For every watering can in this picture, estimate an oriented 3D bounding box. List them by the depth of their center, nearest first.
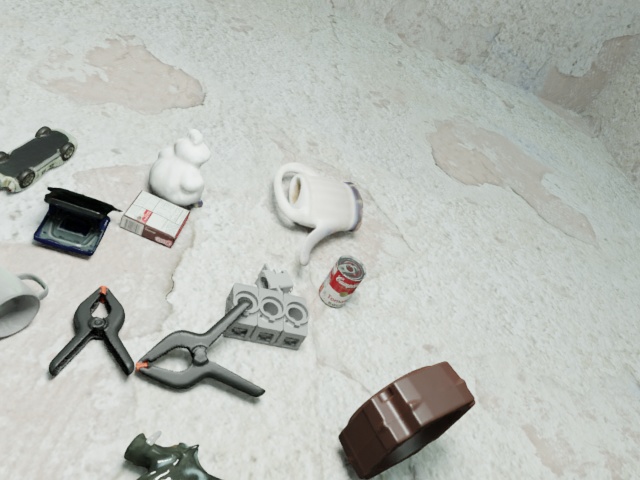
[{"bbox_3d":[0.004,-0.062,1.231,0.224,0.102,0.356,8,43,-25],"label":"watering can"}]

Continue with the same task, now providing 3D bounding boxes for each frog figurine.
[{"bbox_3d":[-0.294,-0.154,1.103,0.123,0.156,0.140,-10,54,-38],"label":"frog figurine"}]
